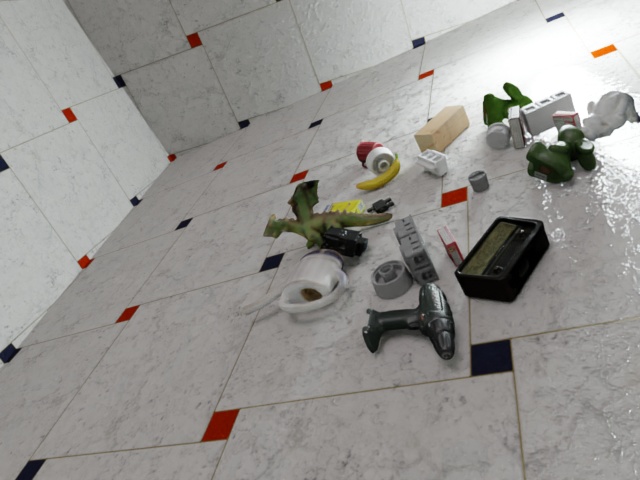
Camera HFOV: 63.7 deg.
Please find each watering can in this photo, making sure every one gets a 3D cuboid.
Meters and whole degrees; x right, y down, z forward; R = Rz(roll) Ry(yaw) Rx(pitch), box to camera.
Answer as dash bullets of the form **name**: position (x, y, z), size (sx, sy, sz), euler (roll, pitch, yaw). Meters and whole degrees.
- **watering can**: position (-0.062, 0.131, 1.515), size (0.346, 0.102, 0.229), euler (-10, 32, 31)

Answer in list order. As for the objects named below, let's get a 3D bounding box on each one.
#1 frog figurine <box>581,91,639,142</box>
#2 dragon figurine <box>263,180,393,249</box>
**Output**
- **frog figurine**: position (0.817, -0.359, 1.486), size (0.160, 0.120, 0.140), euler (-20, 45, -5)
- **dragon figurine**: position (0.005, -0.085, 1.683), size (0.408, 0.239, 0.124), euler (-26, 21, 13)
